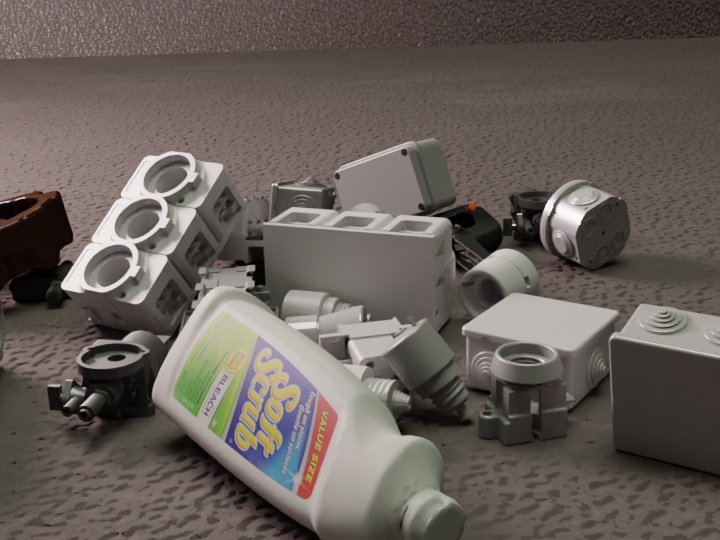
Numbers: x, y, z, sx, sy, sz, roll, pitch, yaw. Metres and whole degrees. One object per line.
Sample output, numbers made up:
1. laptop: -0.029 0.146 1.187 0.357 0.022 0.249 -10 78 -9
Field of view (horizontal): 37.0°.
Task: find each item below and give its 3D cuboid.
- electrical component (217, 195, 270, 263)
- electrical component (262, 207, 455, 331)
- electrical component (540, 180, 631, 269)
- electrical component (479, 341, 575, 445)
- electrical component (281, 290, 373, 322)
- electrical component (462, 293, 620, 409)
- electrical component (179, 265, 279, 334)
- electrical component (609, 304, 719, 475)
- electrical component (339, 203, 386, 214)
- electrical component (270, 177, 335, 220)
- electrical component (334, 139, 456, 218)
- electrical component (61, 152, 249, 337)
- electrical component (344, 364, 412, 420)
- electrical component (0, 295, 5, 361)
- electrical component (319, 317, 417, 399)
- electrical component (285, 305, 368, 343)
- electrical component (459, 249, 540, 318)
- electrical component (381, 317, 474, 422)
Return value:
1. electrical component: -0.118 -0.041 1.045 0.079 0.063 0.121 0 4 6
2. electrical component: 0.000 0.000 0.913 0.150 0.089 0.062 5 20 20
3. electrical component: 0.219 -0.043 1.045 0.080 0.080 0.051 -13 27 -30
4. electrical component: 0.111 0.080 0.716 0.066 0.055 0.048 -6 19 -14
5. electrical component: -0.028 0.039 0.878 0.078 0.040 0.040 5 19 18
6. electrical component: 0.133 0.059 0.791 0.100 0.048 0.100 10 22 32
7. electrical component: -0.103 0.042 0.839 0.079 0.063 0.121 -3 18 -4
8. electrical component: 0.206 0.073 0.666 0.100 0.099 0.048 10 35 32
9. electrical component: 0.012 -0.027 0.982 0.079 0.043 0.077 4 26 21
10. electrical component: -0.054 -0.038 1.016 0.048 0.099 0.100 5 7 6
11. electrical component: 0.036 -0.089 1.150 0.113 0.078 0.057 -16 3 39
12. electrical component: -0.176 -0.025 0.925 0.089 0.061 0.150 9 58 29
13. electrical component: -0.005 0.086 0.728 0.081 0.043 0.043 4 19 16
14. electrical component: -0.301 0.056 0.769 0.062 0.089 0.150 -4 19 -7
15. electrical component: 0.013 0.067 0.786 0.081 0.042 0.064 -6 21 -13
16. electrical component: -0.027 0.052 0.840 0.065 0.044 0.044 -5 18 6
17. electrical component: 0.117 0.015 0.916 0.055 0.055 0.047 13 27 36
18. electrical component: 0.049 0.070 0.735 0.040 0.078 0.040 -39 0 0
